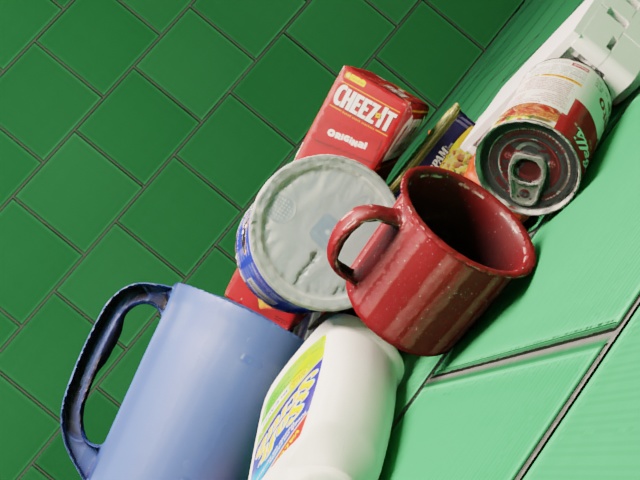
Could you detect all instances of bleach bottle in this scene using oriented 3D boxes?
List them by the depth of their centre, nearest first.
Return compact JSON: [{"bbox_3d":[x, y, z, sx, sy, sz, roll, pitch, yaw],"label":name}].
[{"bbox_3d":[0.002,0.120,0.603,0.102,0.068,0.251,-50,4,9],"label":"bleach bottle"}]

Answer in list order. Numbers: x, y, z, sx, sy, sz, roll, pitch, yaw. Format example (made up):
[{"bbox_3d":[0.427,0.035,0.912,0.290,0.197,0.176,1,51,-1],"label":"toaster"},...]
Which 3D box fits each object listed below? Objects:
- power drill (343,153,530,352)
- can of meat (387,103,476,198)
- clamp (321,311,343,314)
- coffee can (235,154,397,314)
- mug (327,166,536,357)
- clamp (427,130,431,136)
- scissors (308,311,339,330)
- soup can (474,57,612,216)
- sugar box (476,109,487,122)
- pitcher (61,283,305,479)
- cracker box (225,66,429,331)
[{"bbox_3d":[0.078,0.020,0.780,0.188,0.057,0.184,-50,2,29],"label":"power drill"},{"bbox_3d":[0.112,-0.048,0.887,0.102,0.084,0.057,-51,1,-11],"label":"can of meat"},{"bbox_3d":[0.051,0.008,1.034,0.171,0.039,0.120,-53,13,-10],"label":"clamp"},{"bbox_3d":[-0.005,0.001,0.759,0.102,0.103,0.140,-51,3,-9],"label":"coffee can"},{"bbox_3d":[0.058,0.013,0.637,0.082,0.117,0.093,-56,33,32],"label":"mug"},{"bbox_3d":[0.101,-0.037,1.160,0.164,0.036,0.210,-52,-13,-52],"label":"clamp"},{"bbox_3d":[0.061,0.032,0.944,0.201,0.016,0.096,-36,-12,-18],"label":"scissors"},{"bbox_3d":[0.149,-0.070,0.702,0.069,0.068,0.102,-49,2,41],"label":"soup can"},{"bbox_3d":[0.174,-0.103,1.082,0.093,0.048,0.176,-51,3,36],"label":"sugar box"},{"bbox_3d":[-0.110,0.158,0.792,0.149,0.144,0.243,17,76,42],"label":"pitcher"},{"bbox_3d":[0.012,-0.039,0.927,0.214,0.072,0.164,-61,-6,11],"label":"cracker box"}]
